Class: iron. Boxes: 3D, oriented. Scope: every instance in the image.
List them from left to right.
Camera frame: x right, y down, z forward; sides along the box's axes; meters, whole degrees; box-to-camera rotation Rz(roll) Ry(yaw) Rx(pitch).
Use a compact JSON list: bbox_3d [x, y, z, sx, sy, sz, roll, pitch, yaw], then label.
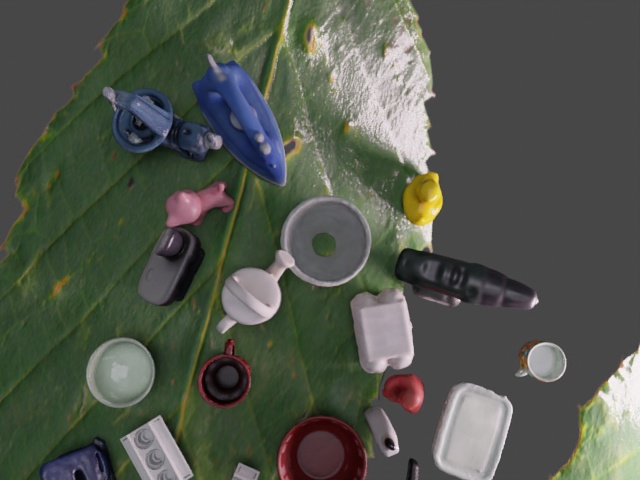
[{"bbox_3d":[-0.136,-0.221,1.056,0.118,0.141,0.258,-33,86,-5],"label":"iron"}]

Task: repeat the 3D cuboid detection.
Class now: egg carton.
[{"bbox_3d":[0.117,0.167,1.061,0.107,0.069,0.150,-10,84,-3],"label":"egg carton"}]

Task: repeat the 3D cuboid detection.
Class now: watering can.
[{"bbox_3d":[-0.116,0.091,0.997,0.101,0.194,0.173,20,83,0],"label":"watering can"}]

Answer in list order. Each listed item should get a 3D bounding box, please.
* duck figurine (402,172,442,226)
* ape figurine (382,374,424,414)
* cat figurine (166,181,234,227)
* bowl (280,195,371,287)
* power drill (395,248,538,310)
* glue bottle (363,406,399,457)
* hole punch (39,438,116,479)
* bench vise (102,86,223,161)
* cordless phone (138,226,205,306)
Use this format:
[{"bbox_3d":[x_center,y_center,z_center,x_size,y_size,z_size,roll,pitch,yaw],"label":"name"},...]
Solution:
[{"bbox_3d":[0.200,-0.081,1.083,0.077,0.086,0.105,14,83,0],"label":"duck figurine"},{"bbox_3d":[0.158,0.281,1.040,0.076,0.092,0.078,-26,85,-5],"label":"ape figurine"},{"bbox_3d":[-0.226,-0.070,1.048,0.128,0.117,0.067,-28,85,-5],"label":"cat figurine"},{"bbox_3d":[0.010,0.004,1.072,0.167,0.074,0.167,0,84,-2],"label":"bowl"},{"bbox_3d":[0.238,0.074,1.007,0.229,0.208,0.076,16,83,0],"label":"power drill"},{"bbox_3d":[0.112,0.339,0.991,0.037,0.173,0.078,-23,85,-4],"label":"glue bottle"},{"bbox_3d":[-0.420,0.418,1.001,0.101,0.091,0.109,-19,85,-4],"label":"hole punch"},{"bbox_3d":[-0.281,-0.218,1.011,0.207,0.219,0.121,-2,84,-2],"label":"bench vise"},{"bbox_3d":[-0.275,0.042,1.000,0.094,0.185,0.148,21,83,0],"label":"cordless phone"}]
